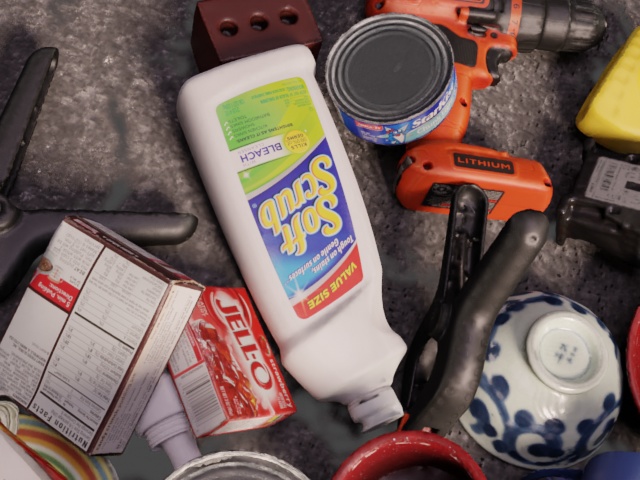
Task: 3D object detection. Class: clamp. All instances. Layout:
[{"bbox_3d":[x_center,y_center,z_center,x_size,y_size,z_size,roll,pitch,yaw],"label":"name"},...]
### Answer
[{"bbox_3d":[0.089,0.047,0.651,0.039,0.120,0.171,14,89,-8],"label":"clamp"},{"bbox_3d":[-0.193,-0.010,0.669,0.164,0.036,0.209,43,67,8],"label":"clamp"}]

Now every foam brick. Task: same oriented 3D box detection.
[{"bbox_3d":[-0.046,-0.139,0.749,0.078,0.051,0.053,-15,70,-18],"label":"foam brick"}]

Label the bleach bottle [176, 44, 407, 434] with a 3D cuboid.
[{"bbox_3d":[-0.005,0.001,0.690,0.102,0.068,0.251,-20,74,-17],"label":"bleach bottle"}]

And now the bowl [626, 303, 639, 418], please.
[{"bbox_3d":[0.267,0.098,0.704,0.162,0.055,0.162,5,65,-10],"label":"bowl"}]

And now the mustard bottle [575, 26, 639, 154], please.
[{"bbox_3d":[0.291,-0.072,0.784,0.191,0.058,0.096,33,64,5],"label":"mustard bottle"}]

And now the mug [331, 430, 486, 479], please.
[{"bbox_3d":[0.066,0.170,0.597,0.117,0.081,0.093,22,67,28],"label":"mug"}]

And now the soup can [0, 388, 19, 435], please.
[{"bbox_3d":[-0.224,0.088,0.588,0.102,0.068,0.068,32,63,20],"label":"soup can"}]

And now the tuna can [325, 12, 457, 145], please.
[{"bbox_3d":[0.048,-0.107,0.710,0.086,0.033,0.086,-5,65,11],"label":"tuna can"}]

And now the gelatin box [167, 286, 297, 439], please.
[{"bbox_3d":[-0.059,0.071,0.641,0.073,0.030,0.089,8,54,-59],"label":"gelatin box"}]

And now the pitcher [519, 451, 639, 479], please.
[{"bbox_3d":[0.155,0.246,0.585,0.145,0.149,0.242,37,66,-11],"label":"pitcher"}]

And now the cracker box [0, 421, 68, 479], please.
[{"bbox_3d":[-0.204,0.138,0.471,0.214,0.072,0.164,30,70,27],"label":"cracker box"}]

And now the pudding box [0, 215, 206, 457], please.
[{"bbox_3d":[-0.131,0.054,0.612,0.090,0.039,0.113,29,96,24],"label":"pudding box"}]

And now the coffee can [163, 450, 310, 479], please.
[{"bbox_3d":[-0.051,0.176,0.556,0.102,0.140,0.103,5,65,-10],"label":"coffee can"}]

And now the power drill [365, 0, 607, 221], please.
[{"bbox_3d":[0.123,-0.107,0.768,0.184,0.057,0.187,5,62,-5],"label":"power drill"}]
